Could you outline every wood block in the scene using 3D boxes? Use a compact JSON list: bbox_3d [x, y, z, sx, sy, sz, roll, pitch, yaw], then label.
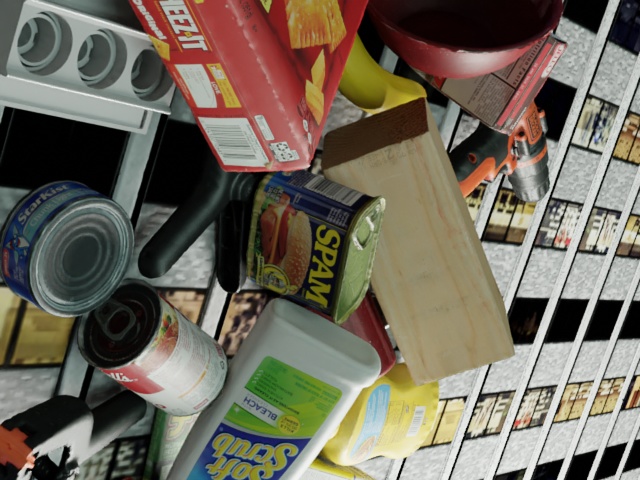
[{"bbox_3d":[0.081,0.002,0.871,0.091,0.090,0.206,-85,153,-64],"label":"wood block"}]

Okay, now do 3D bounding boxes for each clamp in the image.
[{"bbox_3d":[-0.072,-0.038,0.778,0.120,0.039,0.171,-4,114,-64],"label":"clamp"},{"bbox_3d":[-0.184,0.158,0.696,0.164,0.036,0.210,-55,171,-11],"label":"clamp"}]

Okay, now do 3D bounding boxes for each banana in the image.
[{"bbox_3d":[0.037,-0.143,0.858,0.069,0.037,0.197,-58,144,-11],"label":"banana"}]

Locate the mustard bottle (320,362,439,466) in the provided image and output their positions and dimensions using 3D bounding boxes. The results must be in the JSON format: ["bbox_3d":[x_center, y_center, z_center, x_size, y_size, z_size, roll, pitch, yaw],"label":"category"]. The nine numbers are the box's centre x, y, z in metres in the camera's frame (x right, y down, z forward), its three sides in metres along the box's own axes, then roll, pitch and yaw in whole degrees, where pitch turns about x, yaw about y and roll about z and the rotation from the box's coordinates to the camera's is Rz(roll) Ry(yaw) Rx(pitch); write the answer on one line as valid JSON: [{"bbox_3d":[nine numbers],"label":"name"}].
[{"bbox_3d":[0.041,0.168,1.026,0.191,0.058,0.096,7,105,-53],"label":"mustard bottle"}]

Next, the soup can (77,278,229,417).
[{"bbox_3d":[-0.117,0.079,0.767,0.068,0.069,0.102,-56,144,-12],"label":"soup can"}]

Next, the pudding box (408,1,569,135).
[{"bbox_3d":[0.138,-0.155,0.899,0.039,0.114,0.090,7,119,-54],"label":"pudding box"}]

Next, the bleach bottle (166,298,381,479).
[{"bbox_3d":[-0.057,0.174,0.831,0.251,0.102,0.068,-60,-176,14],"label":"bleach bottle"}]

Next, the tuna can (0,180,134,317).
[{"bbox_3d":[-0.163,0.006,0.695,0.085,0.034,0.086,-29,131,-40],"label":"tuna can"}]

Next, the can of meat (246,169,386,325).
[{"bbox_3d":[-0.005,0.001,0.801,0.057,0.084,0.102,-43,150,-50],"label":"can of meat"}]

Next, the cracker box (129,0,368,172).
[{"bbox_3d":[-0.029,-0.174,0.664,0.164,0.072,0.213,63,37,-47],"label":"cracker box"}]

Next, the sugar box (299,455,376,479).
[{"bbox_3d":[-0.013,0.253,1.021,0.093,0.048,0.176,-61,148,-4],"label":"sugar box"}]

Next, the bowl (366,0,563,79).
[{"bbox_3d":[0.103,-0.176,0.833,0.161,0.162,0.055,-37,151,-33],"label":"bowl"}]

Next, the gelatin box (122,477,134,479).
[{"bbox_3d":[-0.171,0.236,0.823,0.073,0.030,0.089,-17,123,-45],"label":"gelatin box"}]

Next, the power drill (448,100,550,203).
[{"bbox_3d":[0.159,-0.056,1.049,0.187,0.057,0.184,-51,138,-23],"label":"power drill"}]

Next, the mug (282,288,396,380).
[{"bbox_3d":[0.012,0.077,0.897,0.093,0.117,0.081,-23,98,2],"label":"mug"}]
